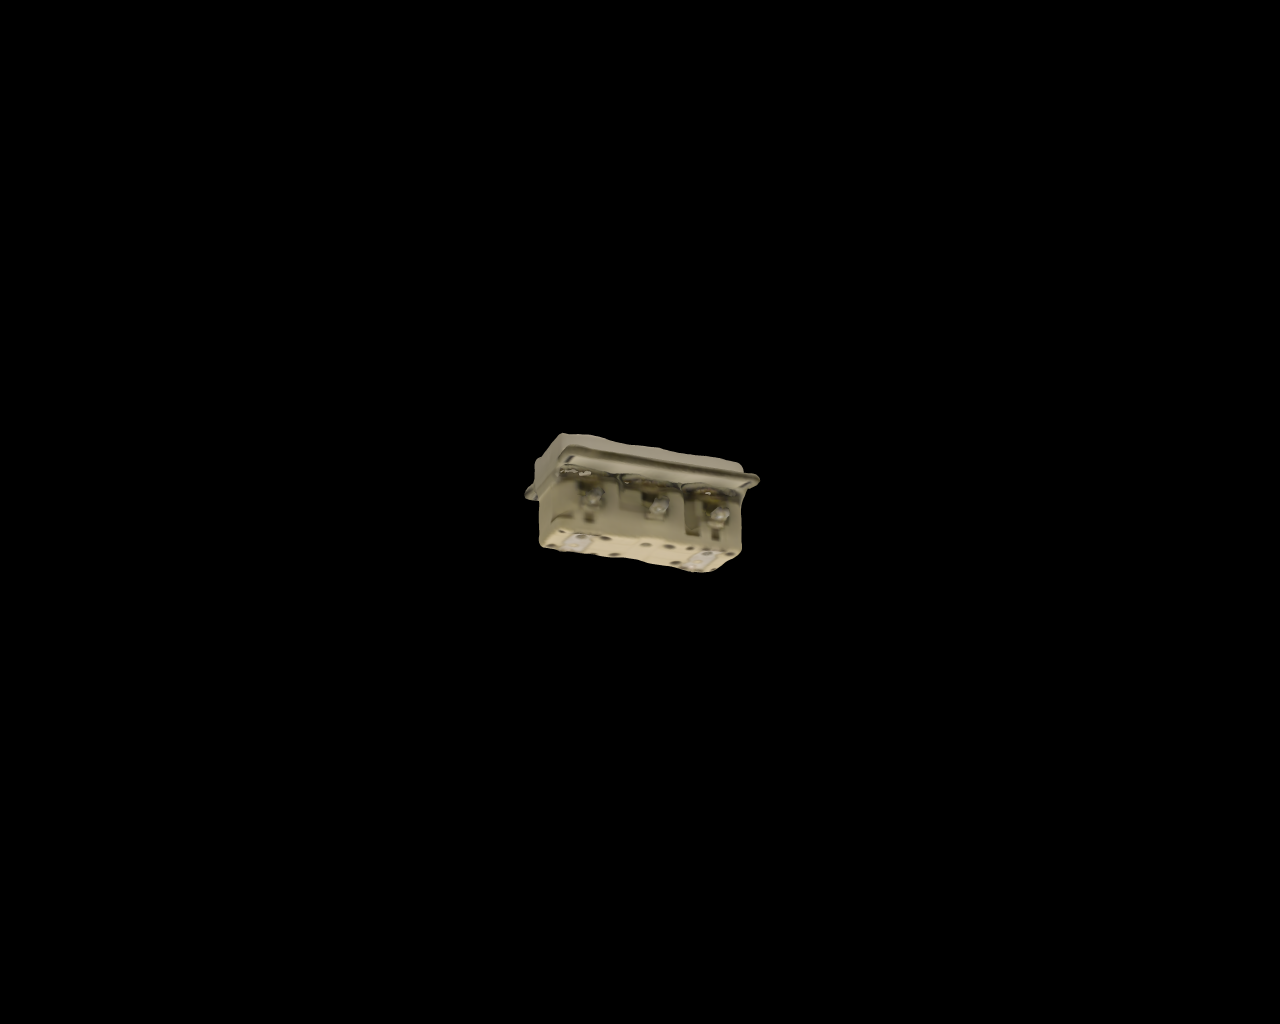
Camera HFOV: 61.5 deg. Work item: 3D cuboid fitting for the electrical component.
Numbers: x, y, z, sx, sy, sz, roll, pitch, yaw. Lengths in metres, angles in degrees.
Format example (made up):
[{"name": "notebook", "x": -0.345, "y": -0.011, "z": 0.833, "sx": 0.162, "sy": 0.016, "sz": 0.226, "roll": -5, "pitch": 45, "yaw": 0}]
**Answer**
[{"name": "electrical component", "x": 0.001, "y": -0.003, "z": 0.650, "sx": 0.121, "sy": 0.063, "sz": 0.078, "roll": 9, "pitch": -23, "yaw": -22}]
